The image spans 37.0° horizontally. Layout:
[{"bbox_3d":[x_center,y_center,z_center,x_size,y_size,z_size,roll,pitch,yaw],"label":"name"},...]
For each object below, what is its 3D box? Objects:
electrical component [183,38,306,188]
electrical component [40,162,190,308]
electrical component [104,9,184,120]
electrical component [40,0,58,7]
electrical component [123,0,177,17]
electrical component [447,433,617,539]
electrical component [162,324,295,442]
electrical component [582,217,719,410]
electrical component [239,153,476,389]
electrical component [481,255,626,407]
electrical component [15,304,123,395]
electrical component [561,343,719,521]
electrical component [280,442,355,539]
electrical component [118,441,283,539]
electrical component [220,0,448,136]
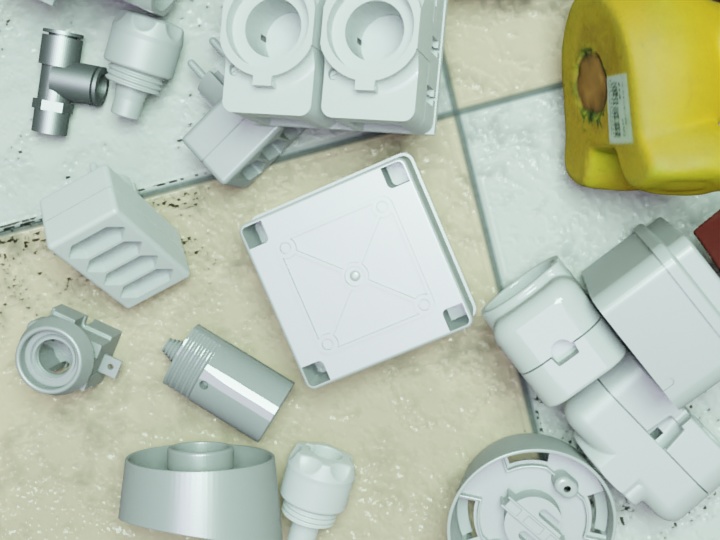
[{"bbox_3d":[-0.071,-0.105,0.642,0.083,0.047,0.075,-44,84,9],"label":"electrical component"},{"bbox_3d":[-0.150,-0.033,0.651,0.047,0.083,0.075,-27,55,9],"label":"electrical component"},{"bbox_3d":[-0.133,-0.122,0.648,0.043,0.043,0.062,19,99,4],"label":"electrical component"},{"bbox_3d":[-0.179,-0.199,0.633,0.042,0.064,0.081,26,99,3],"label":"electrical component"},{"bbox_3d":[-0.132,-0.181,0.616,0.056,0.089,0.050,24,99,3],"label":"electrical component"},{"bbox_3d":[0.102,0.147,0.645,0.099,0.064,0.099,1,97,6],"label":"electrical component"},{"bbox_3d":[-0.086,0.067,0.666,0.081,0.043,0.043,31,99,2],"label":"electrical component"},{"bbox_3d":[0.171,0.020,0.597,0.057,0.113,0.078,-38,92,12],"label":"electrical component"},{"bbox_3d":[0.000,0.000,0.642,0.109,0.056,0.108,-23,94,9],"label":"electrical component"},{"bbox_3d":[0.109,0.032,0.614,0.054,0.095,0.059,-37,92,10],"label":"electrical component"},{"bbox_3d":[-0.183,0.051,0.669,0.066,0.055,0.048,24,99,3],"label":"electrical component"},{"bbox_3d":[0.167,0.098,0.637,0.059,0.053,0.095,-44,91,9],"label":"electrical component"},{"bbox_3d":[-0.029,0.142,0.669,0.043,0.043,0.062,16,100,4],"label":"electrical component"},{"bbox_3d":[-0.096,0.138,0.651,0.099,0.099,0.064,1,91,6],"label":"electrical component"},{"bbox_3d":[-0.009,-0.171,0.570,0.105,0.060,0.186,5,90,15],"label":"electrical component"}]
